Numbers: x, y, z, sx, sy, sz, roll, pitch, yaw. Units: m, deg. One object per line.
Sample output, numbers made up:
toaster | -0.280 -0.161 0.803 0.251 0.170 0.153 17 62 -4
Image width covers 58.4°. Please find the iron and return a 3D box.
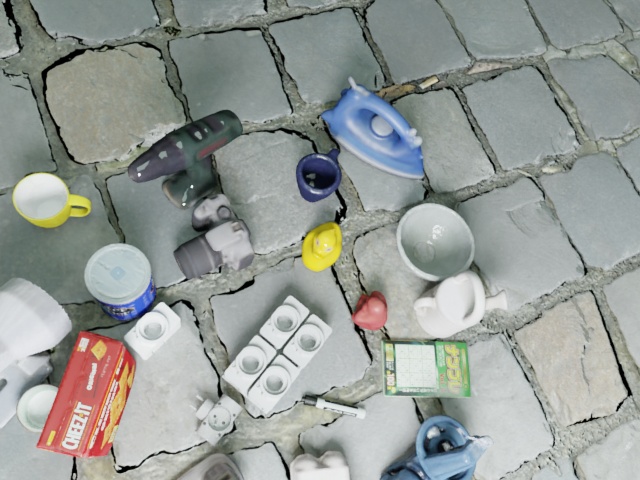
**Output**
iron | 0.136 -0.236 1.206 0.258 0.141 0.119 36 67 2

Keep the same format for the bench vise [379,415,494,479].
bench vise | 0.202 0.386 0.955 0.121 0.219 0.208 33 67 1

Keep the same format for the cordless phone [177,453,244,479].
cordless phone | -0.183 0.402 0.881 0.148 0.185 0.094 -35 81 -21

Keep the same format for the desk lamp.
desk lamp | -0.479 0.176 0.879 0.118 0.213 0.203 34 67 1

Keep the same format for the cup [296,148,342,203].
cup | -0.003 -0.127 1.160 0.091 0.095 0.118 33 67 0

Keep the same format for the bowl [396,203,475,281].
bowl | 0.225 0.013 1.173 0.167 0.074 0.167 4 70 -11

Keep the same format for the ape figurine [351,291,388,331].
ape figurine | 0.100 0.133 1.092 0.078 0.092 0.076 -25 78 -20

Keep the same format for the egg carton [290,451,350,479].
egg carton | 0.004 0.440 0.972 0.107 0.069 0.150 -2 71 -13

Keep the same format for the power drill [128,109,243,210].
power drill | -0.243 -0.139 1.048 0.230 0.208 0.075 -41 83 -22

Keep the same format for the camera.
camera | -0.206 0.000 1.065 0.137 0.100 0.143 -28 79 -20

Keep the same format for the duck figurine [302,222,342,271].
duck figurine | 0.010 0.004 1.121 0.077 0.086 0.105 31 67 0

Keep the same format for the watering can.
watering can | 0.267 0.115 1.081 0.173 0.194 0.101 -21 76 -19
